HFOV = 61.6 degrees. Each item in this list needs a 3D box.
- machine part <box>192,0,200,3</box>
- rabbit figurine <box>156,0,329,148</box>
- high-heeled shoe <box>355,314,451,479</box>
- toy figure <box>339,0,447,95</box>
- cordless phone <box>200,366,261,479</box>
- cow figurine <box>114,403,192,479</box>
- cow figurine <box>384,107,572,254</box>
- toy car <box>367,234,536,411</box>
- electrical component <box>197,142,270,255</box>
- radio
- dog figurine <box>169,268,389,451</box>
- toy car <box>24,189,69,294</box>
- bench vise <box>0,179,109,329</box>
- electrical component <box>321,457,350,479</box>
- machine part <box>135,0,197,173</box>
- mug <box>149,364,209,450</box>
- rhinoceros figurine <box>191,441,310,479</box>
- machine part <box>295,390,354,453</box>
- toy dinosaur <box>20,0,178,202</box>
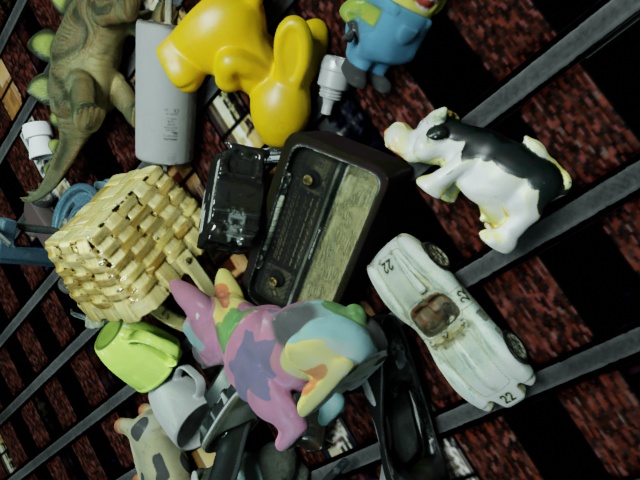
[{"bbox_3d":[-0.098,-0.327,0.523,0.202,0.201,0.087,-16,89,34],"label":"machine part"},{"bbox_3d":[-0.064,-0.191,0.601,0.162,0.122,0.173,-29,97,24],"label":"rabbit figurine"},{"bbox_3d":[0.101,0.199,0.556,0.249,0.086,0.145,56,145,32],"label":"high-heeled shoe"},{"bbox_3d":[0.074,-0.233,0.505,0.089,0.082,0.180,40,121,17],"label":"toy figure"},{"bbox_3d":[-0.100,0.235,0.648,0.089,0.184,0.146,27,118,-12],"label":"cordless phone"},{"bbox_3d":[-0.231,0.351,0.823,0.127,0.085,0.194,-16,90,40],"label":"cow figurine"},{"bbox_3d":[0.141,-0.075,0.501,0.167,0.068,0.098,43,114,14],"label":"cow figurine"},{"bbox_3d":[0.131,0.082,0.547,0.202,0.056,0.073,52,122,14],"label":"toy car"},{"bbox_3d":[-0.106,-0.043,0.634,0.134,0.058,0.115,167,114,-71],"label":"electrical component"},{"bbox_3d":[-0.001,-0.002,0.604,0.131,0.073,0.229,32,115,24],"label":"radio"},{"bbox_3d":[-0.057,0.092,0.557,0.219,0.108,0.191,43,122,22],"label":"dog figurine"},{"bbox_3d":[-0.436,0.002,0.897,0.202,0.053,0.089,47,125,21],"label":"toy car"},{"bbox_3d":[-0.351,0.015,0.747,0.129,0.240,0.223,17,93,33],"label":"bench vise"},{"bbox_3d":[0.009,0.322,0.666,0.048,0.075,0.119,47,118,17],"label":"electrical component"},{"bbox_3d":[-0.195,-0.185,0.682,0.079,0.079,0.243,21,114,28],"label":"machine part"},{"bbox_3d":[-0.202,0.229,0.779,0.107,0.081,0.109,27,119,36],"label":"mug"},{"bbox_3d":[-0.103,0.328,0.738,0.190,0.073,0.112,-29,85,33],"label":"rhinoceros figurine"},{"bbox_3d":[-0.003,0.201,0.666,0.084,0.039,0.138,21,111,32],"label":"machine part"},{"bbox_3d":[-0.328,-0.226,0.756,0.199,0.105,0.471,38,108,29],"label":"toy dinosaur"}]
